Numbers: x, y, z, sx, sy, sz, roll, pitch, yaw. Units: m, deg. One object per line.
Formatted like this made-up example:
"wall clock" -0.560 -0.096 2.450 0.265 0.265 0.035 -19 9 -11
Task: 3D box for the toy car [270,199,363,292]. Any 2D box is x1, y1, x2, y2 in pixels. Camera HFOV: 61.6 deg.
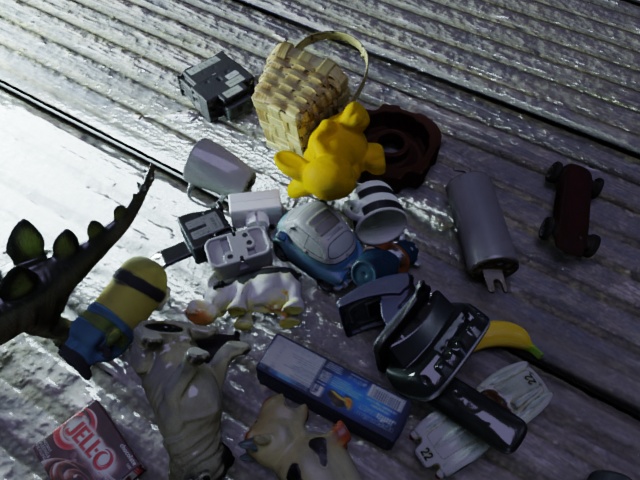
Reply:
"toy car" -0.002 -0.002 0.821 0.109 0.102 0.162 -38 63 -22

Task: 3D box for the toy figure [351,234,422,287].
"toy figure" 0.101 0.032 0.806 0.058 0.064 0.154 -1 10 34

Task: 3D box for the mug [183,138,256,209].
"mug" -0.169 -0.103 0.901 0.107 0.080 0.109 24 79 6

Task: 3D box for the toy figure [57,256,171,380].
"toy figure" -0.284 0.103 0.754 0.082 0.089 0.180 32 59 12

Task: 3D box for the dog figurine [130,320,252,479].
"dog figurine" -0.182 0.208 0.671 0.173 0.121 0.190 16 96 44

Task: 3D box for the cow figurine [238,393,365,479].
"cow figurine" -0.017 0.277 0.652 0.127 0.085 0.195 -22 60 -22

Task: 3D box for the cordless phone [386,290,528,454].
"cordless phone" 0.189 0.163 0.676 0.184 0.088 0.146 32 64 30

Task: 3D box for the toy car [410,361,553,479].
"toy car" 0.210 0.230 0.698 0.202 0.056 0.074 -26 61 -17

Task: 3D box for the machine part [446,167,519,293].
"machine part" 0.256 -0.023 0.853 0.079 0.079 0.243 -3 55 -3

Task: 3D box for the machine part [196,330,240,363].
"machine part" -0.181 0.153 0.755 0.139 0.039 0.084 -7 49 -3

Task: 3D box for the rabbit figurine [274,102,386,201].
"rabbit figurine" 0.013 -0.120 0.819 0.162 0.121 0.173 -10 34 13

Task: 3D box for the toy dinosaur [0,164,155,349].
"toy dinosaur" -0.392 0.075 0.707 0.105 0.198 0.471 37 65 18

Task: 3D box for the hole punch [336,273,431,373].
"hole punch" 0.089 0.102 0.741 0.116 0.142 0.092 -43 57 -17

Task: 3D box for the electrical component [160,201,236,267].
"electrical component" -0.197 -0.004 0.851 0.119 0.047 0.075 -21 58 -17

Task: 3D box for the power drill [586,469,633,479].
"power drill" 0.361 0.393 0.588 0.208 0.085 0.232 16 55 18

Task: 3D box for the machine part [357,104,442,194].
"machine part" 0.124 -0.162 0.956 0.179 0.056 0.179 0 57 0

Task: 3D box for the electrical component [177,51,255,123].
"electrical component" -0.191 -0.289 1.032 0.115 0.058 0.134 -35 64 -20

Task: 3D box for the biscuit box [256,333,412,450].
"biscuit box" 0.017 0.200 0.711 0.203 0.062 0.059 25 59 14

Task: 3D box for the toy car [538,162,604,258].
"toy car" 0.414 -0.050 0.888 0.089 0.053 0.202 23 55 2

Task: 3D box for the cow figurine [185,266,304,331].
"cow figurine" -0.109 0.078 0.786 0.167 0.068 0.098 -1 51 -5
